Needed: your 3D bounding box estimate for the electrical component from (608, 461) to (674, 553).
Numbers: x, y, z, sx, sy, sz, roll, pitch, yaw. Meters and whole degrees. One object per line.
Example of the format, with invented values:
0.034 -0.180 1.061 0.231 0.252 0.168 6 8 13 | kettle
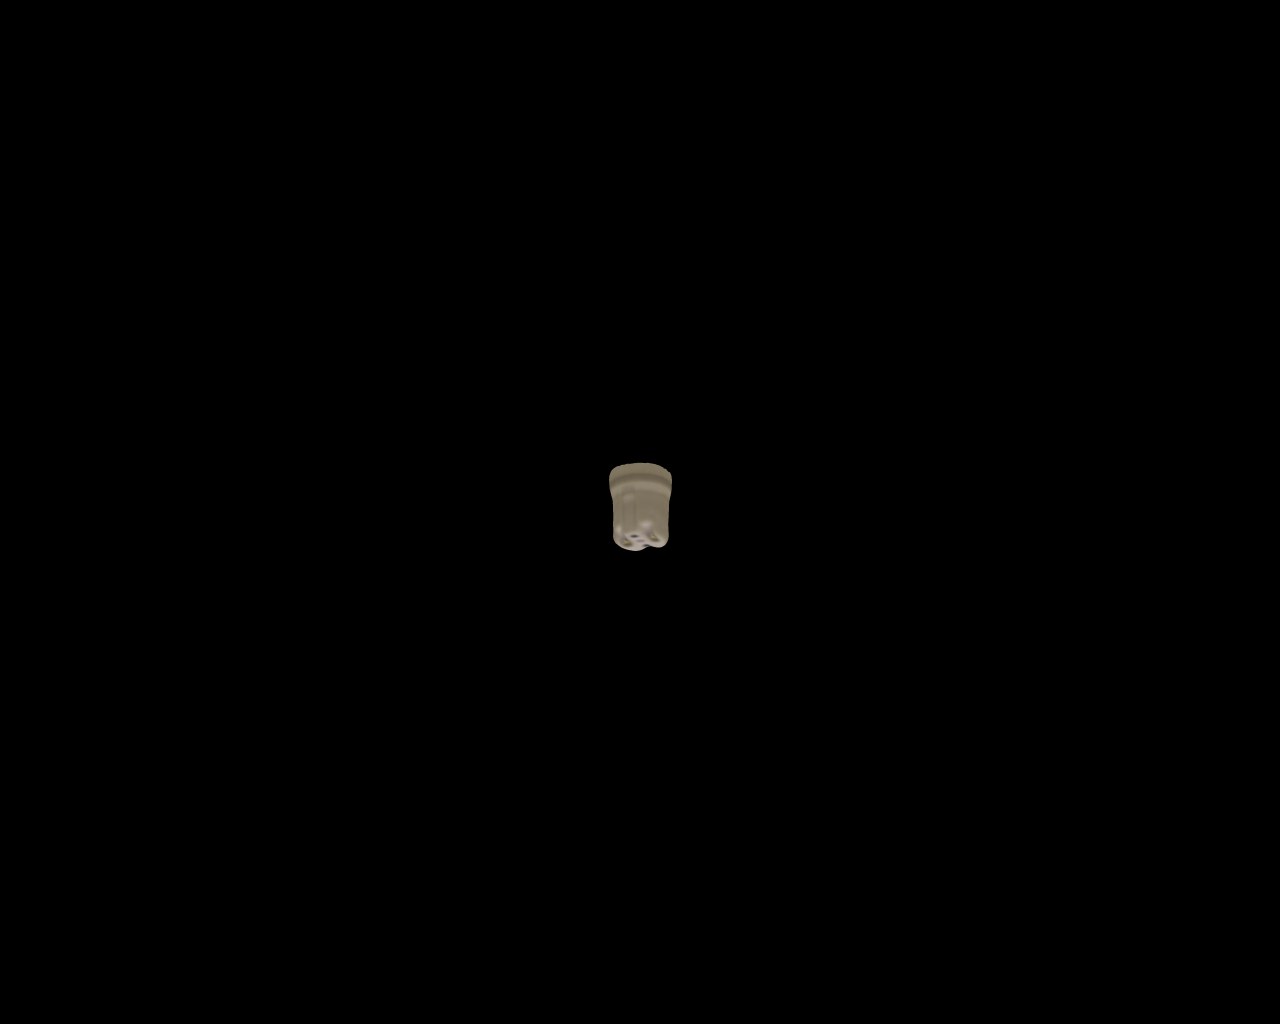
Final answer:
0.001 -0.003 0.650 0.040 0.046 0.040 0 -22 0 | electrical component
